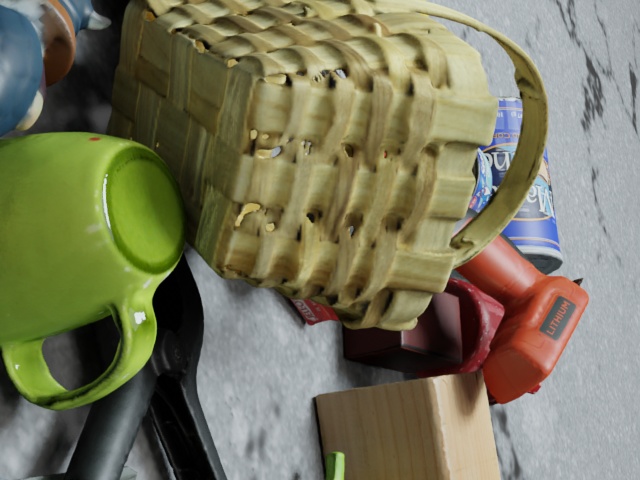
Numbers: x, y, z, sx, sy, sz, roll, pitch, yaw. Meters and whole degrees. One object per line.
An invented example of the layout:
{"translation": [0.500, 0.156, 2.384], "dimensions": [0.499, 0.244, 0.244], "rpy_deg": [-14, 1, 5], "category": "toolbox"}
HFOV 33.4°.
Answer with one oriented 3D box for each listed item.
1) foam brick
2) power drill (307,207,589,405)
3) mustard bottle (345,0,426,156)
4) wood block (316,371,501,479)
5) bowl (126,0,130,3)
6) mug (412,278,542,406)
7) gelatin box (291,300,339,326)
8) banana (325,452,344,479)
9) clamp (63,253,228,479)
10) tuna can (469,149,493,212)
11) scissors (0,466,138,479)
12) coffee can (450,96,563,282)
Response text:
{"translation": [0.060, 0.063, 0.771], "dimensions": [0.078, 0.053, 0.051], "rpy_deg": [20, 62, -47], "category": "foam brick"}
{"translation": [0.081, 0.015, 0.700], "dimensions": [0.187, 0.057, 0.184], "rpy_deg": [46, 44, -2], "category": "power drill"}
{"translation": [0.045, -0.123, 0.825], "dimensions": [0.096, 0.058, 0.191], "rpy_deg": [51, 38, -47], "category": "mustard bottle"}
{"translation": [0.070, 0.196, 0.707], "dimensions": [0.090, 0.090, 0.206], "rpy_deg": [8, 72, -60], "category": "wood block"}
{"translation": [-0.076, -0.170, 0.637], "dimensions": [0.161, 0.055, 0.162], "rpy_deg": [31, 53, -52], "category": "bowl"}
{"translation": [0.120, 0.083, 0.824], "dimensions": [0.081, 0.117, 0.093], "rpy_deg": [24, 102, -49], "category": "mug"}
{"translation": [-0.005, 0.001, 0.718], "dimensions": [0.073, 0.030, 0.089], "rpy_deg": [55, 36, -35], "category": "gelatin box"}
{"translation": [-0.033, 0.184, 0.590], "dimensions": [0.197, 0.037, 0.069], "rpy_deg": [-21, 91, -60], "category": "banana"}
{"translation": [-0.090, 0.064, 0.531], "dimensions": [0.120, 0.039, 0.171], "rpy_deg": [24, 51, -66], "category": "clamp"}
{"translation": [0.093, -0.046, 0.848], "dimensions": [0.033, 0.086, 0.086], "rpy_deg": [27, 56, -56], "category": "tuna can"}
{"translation": [-0.148, 0.094, 0.446], "dimensions": [0.201, 0.016, 0.096], "rpy_deg": [-23, 97, -63], "category": "scissors"}
{"translation": [0.151, -0.040, 0.929], "dimensions": [0.102, 0.103, 0.140], "rpy_deg": [22, 60, -55], "category": "coffee can"}
